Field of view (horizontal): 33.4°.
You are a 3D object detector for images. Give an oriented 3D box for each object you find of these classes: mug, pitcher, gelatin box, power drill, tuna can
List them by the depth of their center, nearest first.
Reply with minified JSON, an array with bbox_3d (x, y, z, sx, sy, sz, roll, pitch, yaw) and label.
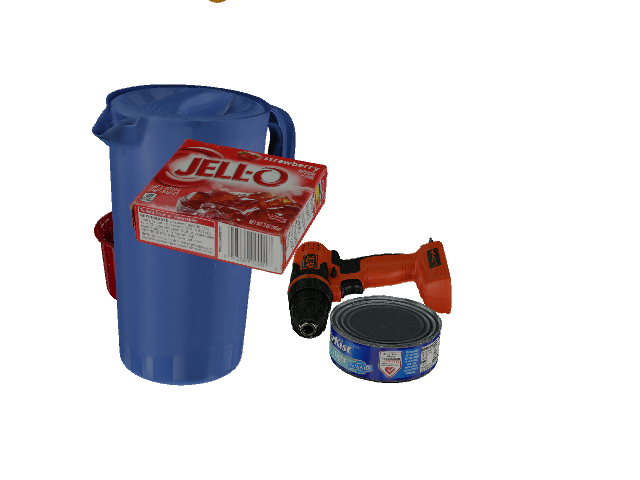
[{"bbox_3d":[-0.049,-0.022,0.591,0.089,0.030,0.073,13,37,14],"label":"gelatin box"},{"bbox_3d":[0.049,0.075,0.819,0.086,0.034,0.086,2,22,-1],"label":"tuna can"},{"bbox_3d":[-0.106,-0.008,0.910,0.149,0.243,0.145,6,20,4],"label":"pitcher"},{"bbox_3d":[-0.210,0.014,1.197,0.117,0.081,0.093,26,40,35],"label":"mug"},{"bbox_3d":[0.055,0.053,1.238,0.187,0.057,0.184,-2,28,2],"label":"power drill"}]

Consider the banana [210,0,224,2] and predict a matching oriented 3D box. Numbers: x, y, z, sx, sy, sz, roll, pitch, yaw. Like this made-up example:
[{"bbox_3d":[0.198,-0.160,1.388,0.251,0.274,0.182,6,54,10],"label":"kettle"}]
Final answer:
[{"bbox_3d":[-0.047,-0.264,1.029,0.197,0.070,0.037,-17,-29,-45],"label":"banana"}]
